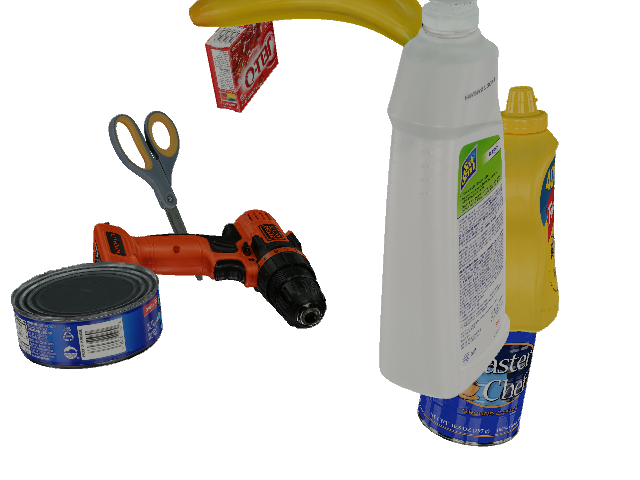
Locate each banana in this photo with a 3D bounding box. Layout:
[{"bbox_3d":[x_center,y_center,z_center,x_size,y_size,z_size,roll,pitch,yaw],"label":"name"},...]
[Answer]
[{"bbox_3d":[-0.001,-0.177,0.810,0.198,0.069,0.037,13,-39,18],"label":"banana"}]

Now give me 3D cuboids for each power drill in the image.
[{"bbox_3d":[-0.101,0.030,0.945,0.187,0.057,0.184,-2,24,-20],"label":"power drill"}]

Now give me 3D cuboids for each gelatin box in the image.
[{"bbox_3d":[-0.073,-0.178,1.021,0.030,0.073,0.089,13,46,21],"label":"gelatin box"}]

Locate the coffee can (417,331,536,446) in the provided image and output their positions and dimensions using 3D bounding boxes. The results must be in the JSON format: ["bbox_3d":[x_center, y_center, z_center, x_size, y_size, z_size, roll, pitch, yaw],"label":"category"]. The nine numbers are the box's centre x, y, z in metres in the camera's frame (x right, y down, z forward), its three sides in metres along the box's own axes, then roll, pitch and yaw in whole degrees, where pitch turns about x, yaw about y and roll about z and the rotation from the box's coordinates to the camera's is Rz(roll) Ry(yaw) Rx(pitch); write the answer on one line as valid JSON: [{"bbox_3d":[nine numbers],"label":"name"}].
[{"bbox_3d":[0.154,0.112,1.036,0.103,0.140,0.103,5,22,-2],"label":"coffee can"}]

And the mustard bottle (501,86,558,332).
[{"bbox_3d":[0.164,-0.029,0.866,0.058,0.192,0.096,1,18,17],"label":"mustard bottle"}]

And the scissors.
[{"bbox_3d":[-0.165,-0.061,1.202,0.016,0.201,0.096,-19,20,44],"label":"scissors"}]

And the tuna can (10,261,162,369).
[{"bbox_3d":[-0.137,0.043,0.630,0.086,0.034,0.086,-3,20,1],"label":"tuna can"}]

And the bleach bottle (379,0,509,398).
[{"bbox_3d":[0.078,-0.030,0.645,0.068,0.251,0.102,16,36,27],"label":"bleach bottle"}]
